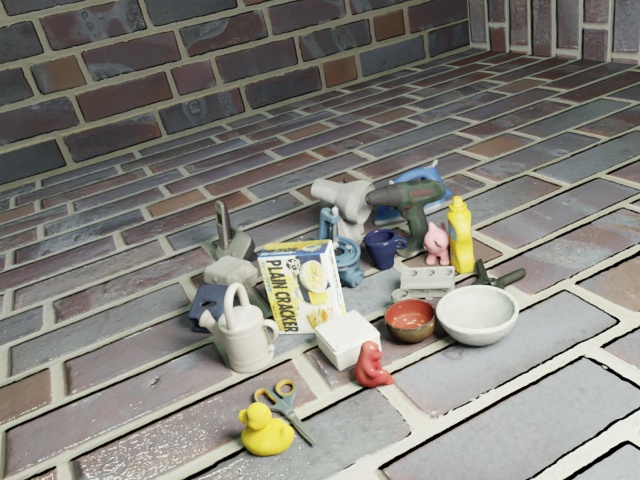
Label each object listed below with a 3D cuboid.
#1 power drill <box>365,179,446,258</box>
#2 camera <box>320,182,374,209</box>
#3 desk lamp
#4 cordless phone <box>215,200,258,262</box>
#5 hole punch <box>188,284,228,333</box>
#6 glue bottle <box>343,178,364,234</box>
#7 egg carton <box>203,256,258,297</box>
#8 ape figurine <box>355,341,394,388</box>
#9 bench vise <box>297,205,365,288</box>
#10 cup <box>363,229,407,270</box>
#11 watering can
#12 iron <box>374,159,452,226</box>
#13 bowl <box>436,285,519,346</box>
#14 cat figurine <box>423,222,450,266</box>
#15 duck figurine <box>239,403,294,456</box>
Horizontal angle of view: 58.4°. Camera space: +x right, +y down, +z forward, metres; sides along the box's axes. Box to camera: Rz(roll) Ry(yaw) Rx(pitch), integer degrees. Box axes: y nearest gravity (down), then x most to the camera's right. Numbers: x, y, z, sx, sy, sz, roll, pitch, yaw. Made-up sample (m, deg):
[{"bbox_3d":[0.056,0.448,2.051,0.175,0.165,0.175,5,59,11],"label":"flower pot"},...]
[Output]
[{"bbox_3d":[0.235,-0.064,1.532,0.230,0.209,0.075,-22,28,-18],"label":"power drill"},{"bbox_3d":[0.092,-0.124,1.828,0.136,0.101,0.143,13,36,40],"label":"camera"},{"bbox_3d":[0.061,-0.072,1.615,0.202,0.214,0.118,5,32,30],"label":"desk lamp"},{"bbox_3d":[-0.260,-0.019,1.675,0.094,0.185,0.147,-30,32,-31],"label":"cordless phone"},{"bbox_3d":[-0.265,0.170,1.417,0.108,0.091,0.101,0,29,22],"label":"hole punch"},{"bbox_3d":[0.090,-0.104,1.708,0.037,0.173,0.077,-24,29,-22],"label":"glue bottle"},{"bbox_3d":[-0.248,0.098,1.572,0.149,0.069,0.107,12,35,38],"label":"egg carton"},{"bbox_3d":[0.102,0.240,1.128,0.076,0.092,0.078,-7,27,9],"label":"ape figurine"},{"bbox_3d":[0.008,0.011,1.468,0.206,0.220,0.122,4,31,29],"label":"bench vise"},{"bbox_3d":[0.177,0.030,1.500,0.117,0.095,0.092,4,31,28],"label":"cup"},{"bbox_3d":[-0.177,0.184,1.239,0.173,0.194,0.101,-12,27,0],"label":"watering can"},{"bbox_3d":[0.270,-0.147,1.752,0.259,0.142,0.118,-22,28,-18],"label":"iron"},{"bbox_3d":[0.328,0.168,1.192,0.167,0.075,0.167,-9,27,5],"label":"bowl"},{"bbox_3d":[0.306,0.001,1.478,0.067,0.118,0.128,3,30,27],"label":"cat figurine"},{"bbox_3d":[-0.101,0.335,1.036,0.104,0.086,0.078,1,30,25],"label":"duck figurine"}]
